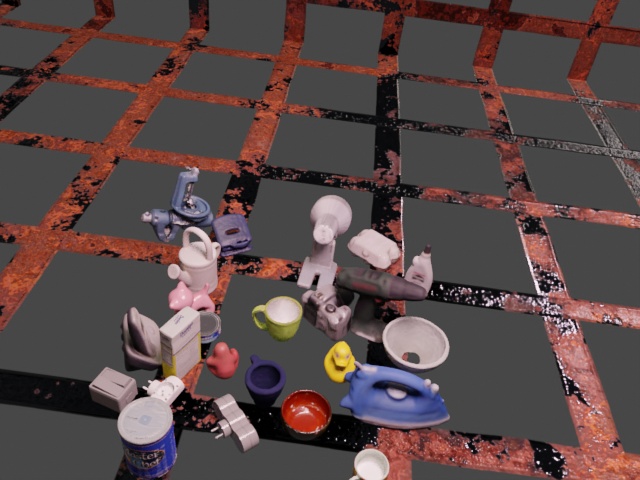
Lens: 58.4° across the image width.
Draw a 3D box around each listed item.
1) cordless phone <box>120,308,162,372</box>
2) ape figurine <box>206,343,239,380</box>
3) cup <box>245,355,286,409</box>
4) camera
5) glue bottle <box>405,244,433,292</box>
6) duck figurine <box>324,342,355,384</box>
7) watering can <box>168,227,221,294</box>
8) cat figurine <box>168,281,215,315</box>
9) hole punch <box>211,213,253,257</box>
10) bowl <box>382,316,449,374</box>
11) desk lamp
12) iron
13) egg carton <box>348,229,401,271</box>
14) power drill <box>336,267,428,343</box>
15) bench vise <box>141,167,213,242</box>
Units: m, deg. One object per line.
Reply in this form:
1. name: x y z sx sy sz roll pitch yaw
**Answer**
1. cordless phone: -0.420 0.205 1.334 0.094 0.185 0.147 -10 43 -20
2. ape figurine: -0.229 0.278 1.351 0.078 0.092 0.076 -3 41 -13
3. cup: -0.131 0.328 1.304 0.092 0.095 0.117 -16 45 -26
4. camera: 0.039 0.170 1.516 0.137 0.101 0.142 -29 52 -35
5. glue bottle: 0.285 0.079 1.607 0.078 0.173 0.037 16 41 11
6. duck figurine: 0.052 0.283 1.394 0.077 0.086 0.104 6 40 -1
7. watering can: -0.327 0.054 1.522 0.101 0.194 0.173 12 40 5
8. cat figurine: -0.334 0.151 1.465 0.128 0.118 0.067 -25 49 -33
9. hole punch: -0.259 -0.016 1.697 0.109 0.091 0.100 -15 45 -25
10. bowl: 0.234 0.276 1.440 0.167 0.075 0.167 5 40 -4
11. desk lamp: 0.015 0.006 1.619 0.118 0.213 0.203 11 40 5
12. iron: 0.181 0.343 1.301 0.258 0.141 0.118 10 40 3
13. egg carton: 0.162 0.031 1.725 0.150 0.069 0.107 32 45 26
14. power drill: 0.146 0.161 1.459 0.229 0.208 0.076 20 41 14
15. bench vise: -0.409 -0.100 1.672 0.121 0.220 0.208 33 46 28
